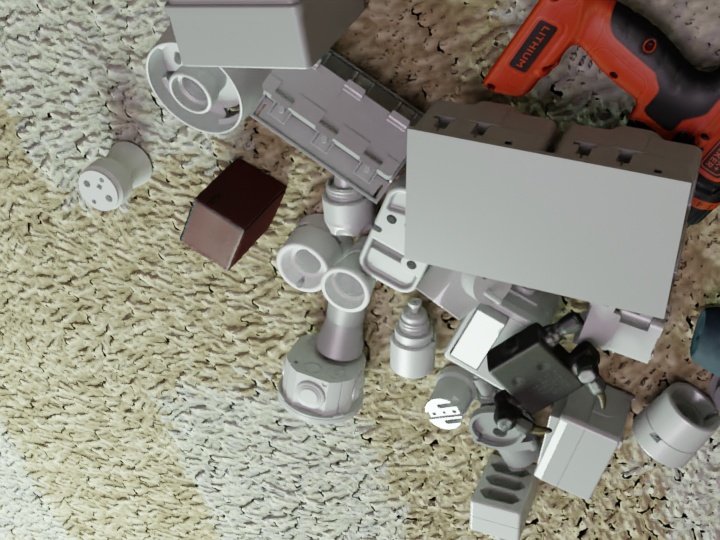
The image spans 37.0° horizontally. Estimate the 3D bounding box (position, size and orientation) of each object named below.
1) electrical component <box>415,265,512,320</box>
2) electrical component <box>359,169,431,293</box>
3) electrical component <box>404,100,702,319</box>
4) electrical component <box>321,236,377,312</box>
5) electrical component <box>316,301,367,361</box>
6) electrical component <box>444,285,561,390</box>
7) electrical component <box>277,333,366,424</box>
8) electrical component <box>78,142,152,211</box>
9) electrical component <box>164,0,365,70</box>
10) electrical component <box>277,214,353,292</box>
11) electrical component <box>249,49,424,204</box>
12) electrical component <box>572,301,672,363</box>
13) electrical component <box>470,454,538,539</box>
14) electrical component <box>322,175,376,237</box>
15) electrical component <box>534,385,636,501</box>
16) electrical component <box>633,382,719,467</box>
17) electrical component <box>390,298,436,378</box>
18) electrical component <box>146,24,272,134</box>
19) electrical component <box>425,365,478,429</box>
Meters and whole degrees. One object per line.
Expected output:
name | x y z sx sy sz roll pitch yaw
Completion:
electrical component | 0.092 0.002 0.829 0.043 0.077 0.079 36 -179 -36
electrical component | 0.044 -0.038 0.865 0.054 0.059 0.095 29 131 6
electrical component | 0.129 -0.047 0.741 0.186 0.060 0.105 14 127 19
electrical component | 0.000 0.000 0.910 0.044 0.065 0.044 14 127 19
electrical component | -0.014 0.043 0.965 0.044 0.044 0.065 20 125 13
electrical component | 0.118 0.044 0.884 0.062 0.061 0.096 30 131 5
electrical component | -0.034 0.100 0.990 0.080 0.080 0.051 19 123 14
electrical component | -0.221 -0.084 0.969 0.045 0.055 0.045 13 127 18
electrical component | -0.066 -0.193 0.779 0.109 0.108 0.056 6 128 23
electrical component | -0.040 -0.014 0.933 0.055 0.047 0.055 13 127 18
electrical component | -0.014 -0.118 0.827 0.121 0.063 0.078 35 90 0
electrical component | 0.208 0.040 0.849 0.064 0.042 0.081 21 130 11
electrical component | 0.134 0.225 1.002 0.047 0.065 0.076 12 127 19
electrical component | -0.010 -0.062 0.886 0.043 0.043 0.062 8 124 22
electrical component | 0.186 0.146 0.922 0.061 0.061 0.096 23 130 10
electrical component | 0.259 0.125 0.877 0.055 0.055 0.047 33 127 2
electrical component | 0.047 0.059 0.945 0.040 0.040 0.078 14 127 18
electrical component | -0.122 -0.162 0.874 0.099 0.064 0.099 20 143 16
electrical component | 0.082 0.114 0.963 0.040 0.046 0.040 14 128 18
